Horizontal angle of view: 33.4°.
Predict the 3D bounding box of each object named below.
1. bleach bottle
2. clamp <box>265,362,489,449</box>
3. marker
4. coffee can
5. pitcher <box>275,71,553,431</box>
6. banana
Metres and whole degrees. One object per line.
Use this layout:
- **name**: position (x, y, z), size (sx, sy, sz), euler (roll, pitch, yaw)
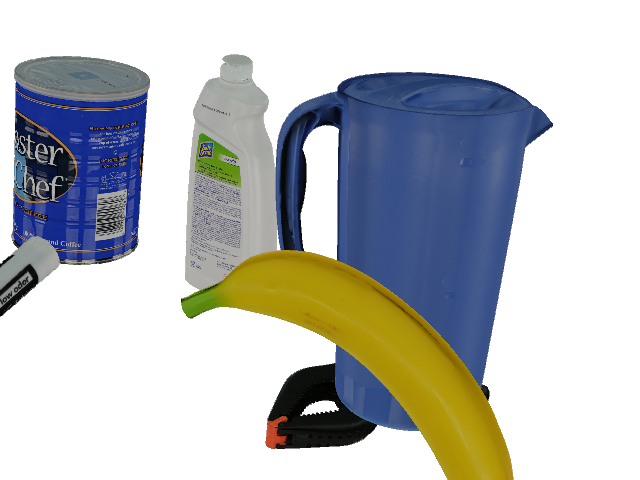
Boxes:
- **bleach bottle**: position (-0.084, -0.062, 1.080), size (0.103, 0.251, 0.068), euler (18, 31, 21)
- **clamp**: position (0.041, 0.141, 0.972), size (0.165, 0.036, 0.209), euler (28, 38, 33)
- **marker**: position (-0.161, 0.040, 0.468), size (0.020, 0.020, 0.121), euler (0, 35, 39)
- **coffee can**: position (-0.191, -0.065, 0.848), size (0.103, 0.140, 0.103), euler (7, 23, -3)
- **pitcher**: position (0.060, 0.007, 0.755), size (0.149, 0.243, 0.144), euler (17, 23, 32)
- **banana**: position (0.029, 0.062, 0.530), size (0.198, 0.070, 0.037), euler (36, 23, 4)
